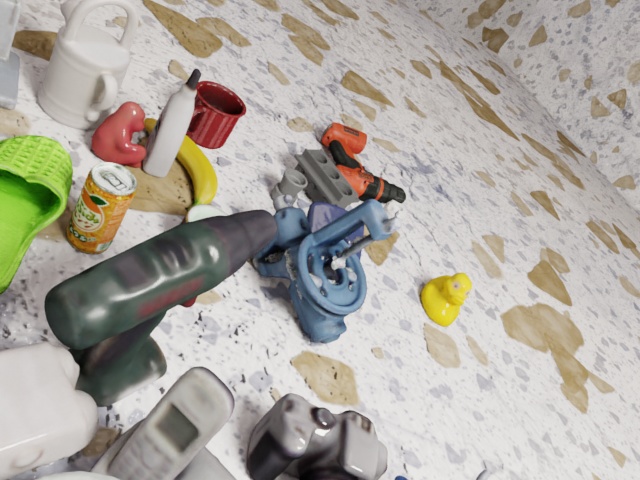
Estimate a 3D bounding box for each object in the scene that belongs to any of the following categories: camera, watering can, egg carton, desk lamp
[{"bbox_3d":[0.003,0.245,0.589,0.143,0.100,0.137,30,34,-13],"label":"camera"},{"bbox_3d":[-0.325,-0.265,0.806,0.173,0.194,0.101,42,33,6],"label":"watering can"},{"bbox_3d":[-0.267,0.148,0.477,0.151,0.069,0.107,-10,56,-49],"label":"egg carton"},{"bbox_3d":[-0.426,-0.323,0.761,0.118,0.213,0.203,10,42,-36],"label":"desk lamp"}]

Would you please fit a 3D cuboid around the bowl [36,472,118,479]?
[{"bbox_3d":[-0.185,0.263,0.411,0.168,0.074,0.167,25,35,-19],"label":"bowl"}]

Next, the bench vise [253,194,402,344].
[{"bbox_3d":[0.001,0.006,0.767,0.207,0.219,0.122,45,33,10],"label":"bench vise"}]

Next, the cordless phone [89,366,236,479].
[{"bbox_3d":[-0.103,0.197,0.468,0.147,0.185,0.094,41,33,4],"label":"cordless phone"}]

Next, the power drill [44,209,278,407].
[{"bbox_3d":[-0.160,0.063,0.554,0.075,0.208,0.230,47,34,14],"label":"power drill"}]

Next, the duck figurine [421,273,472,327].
[{"bbox_3d":[0.231,0.091,1.007,0.078,0.086,0.104,31,34,-10],"label":"duck figurine"}]

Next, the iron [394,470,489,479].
[{"bbox_3d":[0.096,0.331,0.537,0.118,0.141,0.259,39,33,2],"label":"iron"}]

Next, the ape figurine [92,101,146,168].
[{"bbox_3d":[-0.276,-0.155,0.812,0.076,0.092,0.077,10,42,-36],"label":"ape figurine"}]

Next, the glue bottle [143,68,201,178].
[{"bbox_3d":[-0.210,-0.175,0.826,0.037,0.173,0.078,16,39,-30],"label":"glue bottle"}]

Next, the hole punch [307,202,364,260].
[{"bbox_3d":[0.017,0.008,0.898,0.109,0.091,0.101,20,37,-26],"label":"hole punch"}]
